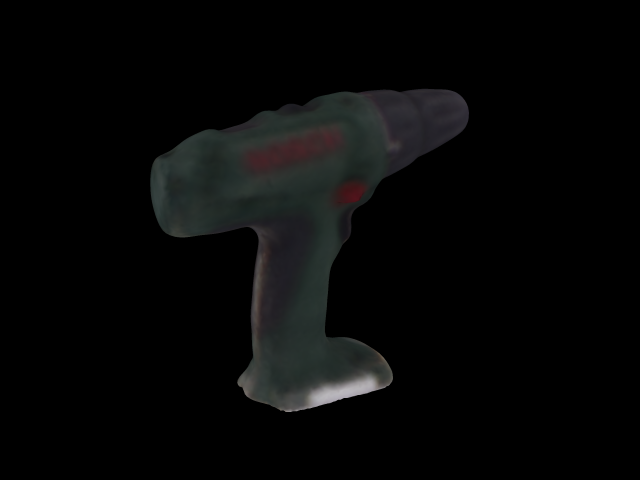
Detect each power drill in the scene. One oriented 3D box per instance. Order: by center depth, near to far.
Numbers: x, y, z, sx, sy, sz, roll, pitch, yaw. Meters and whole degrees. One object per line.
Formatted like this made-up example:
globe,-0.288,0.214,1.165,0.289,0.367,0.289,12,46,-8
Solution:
power drill,0.004,0.001,0.400,0.230,0.208,0.075,-7,15,-26
